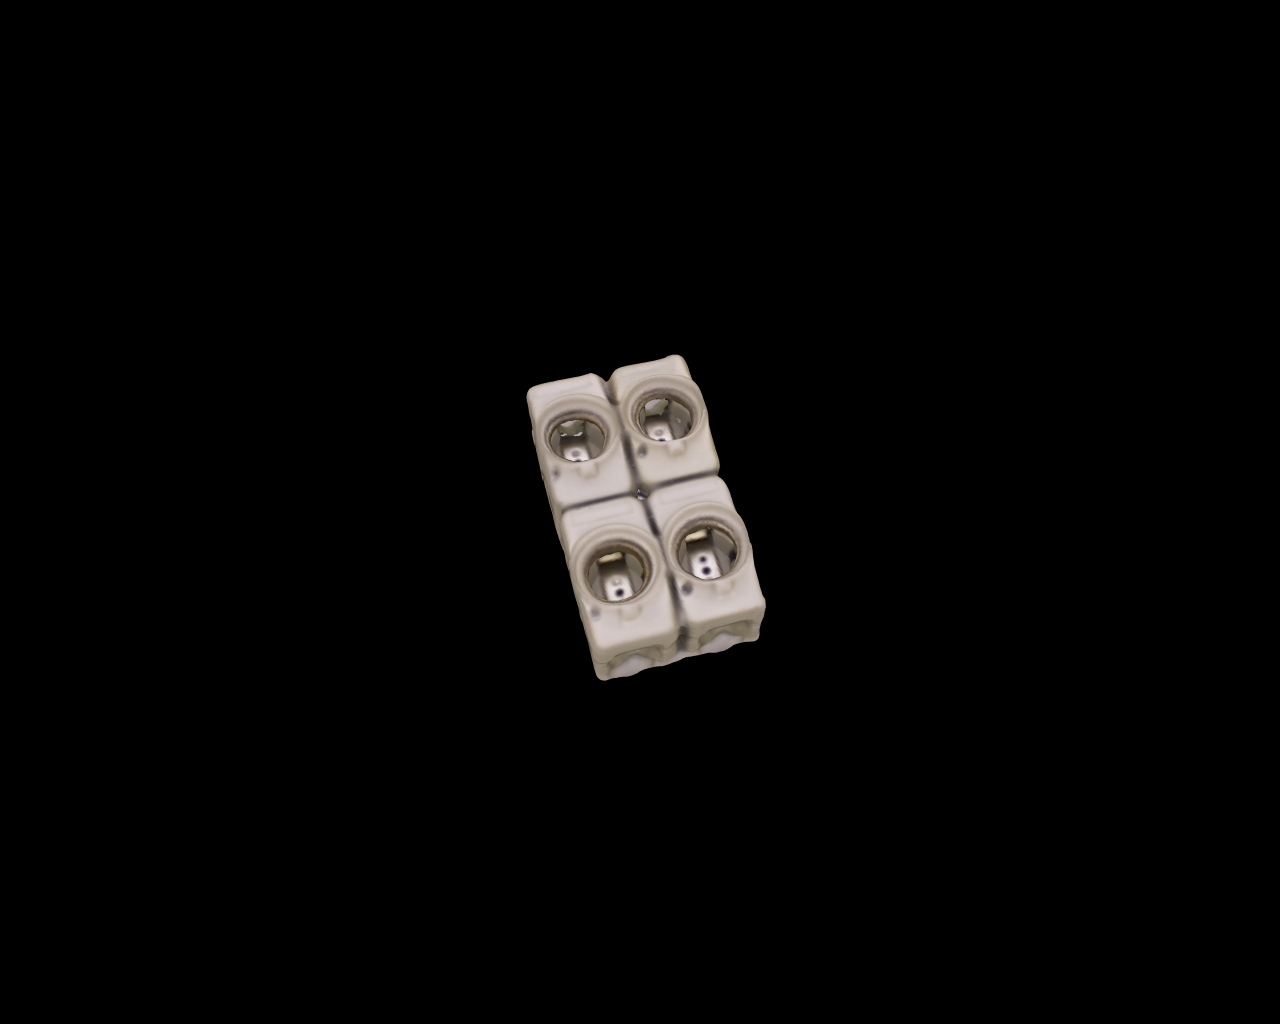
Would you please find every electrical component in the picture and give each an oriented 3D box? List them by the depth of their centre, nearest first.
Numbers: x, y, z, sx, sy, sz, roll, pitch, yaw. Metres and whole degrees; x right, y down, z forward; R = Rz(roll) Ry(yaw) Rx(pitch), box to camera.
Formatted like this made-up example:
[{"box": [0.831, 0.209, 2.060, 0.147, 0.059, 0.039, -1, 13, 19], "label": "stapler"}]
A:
[{"box": [0.001, -0.003, 0.650, 0.105, 0.186, 0.060, -13, -28, -7], "label": "electrical component"}]
